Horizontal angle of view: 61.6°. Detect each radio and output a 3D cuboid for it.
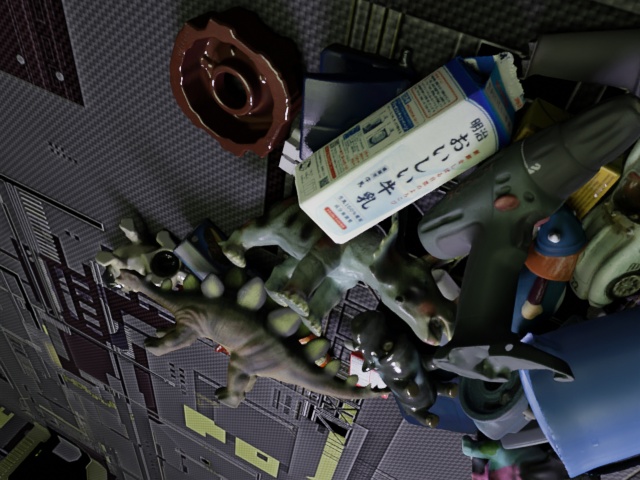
[{"bbox_3d":[0.168,0.190,0.811,0.131,0.073,0.229,0,129,33],"label":"radio"}]

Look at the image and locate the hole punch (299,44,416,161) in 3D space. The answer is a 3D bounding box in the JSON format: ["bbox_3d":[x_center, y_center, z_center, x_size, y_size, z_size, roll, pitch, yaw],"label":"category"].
[{"bbox_3d":[0.037,-0.138,0.585,0.116,0.092,0.142,18,132,14],"label":"hole punch"}]

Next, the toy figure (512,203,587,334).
[{"bbox_3d":[0.221,0.028,0.531,0.058,0.064,0.154,-3,133,-13],"label":"toy figure"}]

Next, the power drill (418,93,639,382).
[{"bbox_3d":[0.164,0.009,0.447,0.086,0.207,0.232,17,157,-25],"label":"power drill"}]

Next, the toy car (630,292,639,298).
[{"bbox_3d":[0.360,-0.004,0.508,0.089,0.053,0.202,45,141,10],"label":"toy car"}]

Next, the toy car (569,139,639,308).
[{"bbox_3d":[0.293,-0.025,0.494,0.056,0.074,0.201,12,124,-17],"label":"toy car"}]

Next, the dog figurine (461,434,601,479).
[{"bbox_3d":[0.339,0.367,0.831,0.219,0.108,0.191,-7,147,23],"label":"dog figurine"}]

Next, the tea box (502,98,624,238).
[{"bbox_3d":[0.218,-0.047,0.559,0.098,0.068,0.169,30,137,5],"label":"tea box"}]

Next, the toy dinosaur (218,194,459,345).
[{"bbox_3d":[-0.002,-0.001,0.693,0.405,0.192,0.131,32,163,48],"label":"toy dinosaur"}]

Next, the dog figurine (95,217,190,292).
[{"bbox_3d":[-0.327,0.063,1.021,0.172,0.121,0.190,37,153,4],"label":"dog figurine"}]

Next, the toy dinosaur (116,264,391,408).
[{"bbox_3d":[-0.098,0.159,0.844,0.471,0.105,0.198,34,100,-13],"label":"toy dinosaur"}]

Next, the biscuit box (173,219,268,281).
[{"bbox_3d":[-0.149,0.061,0.909,0.202,0.063,0.059,46,137,-12],"label":"biscuit box"}]

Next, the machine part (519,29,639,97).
[{"bbox_3d":[0.247,-0.156,0.463,0.139,0.039,0.084,8,140,24],"label":"machine part"}]

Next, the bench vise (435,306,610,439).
[{"bbox_3d":[0.232,0.139,0.647,0.240,0.129,0.223,32,123,-17],"label":"bench vise"}]

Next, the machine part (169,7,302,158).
[{"bbox_3d":[-0.100,-0.188,0.652,0.180,0.056,0.179,20,136,20],"label":"machine part"}]

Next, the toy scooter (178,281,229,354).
[{"bbox_3d":[-0.186,0.147,0.964,0.184,0.135,0.075,38,100,-6],"label":"toy scooter"}]

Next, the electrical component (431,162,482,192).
[{"bbox_3d":[0.148,-0.090,0.601,0.063,0.021,0.093,16,135,22],"label":"electrical component"}]

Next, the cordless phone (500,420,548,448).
[{"bbox_3d":[0.361,0.267,0.757,0.184,0.089,0.146,27,141,-18],"label":"cordless phone"}]

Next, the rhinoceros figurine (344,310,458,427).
[{"bbox_3d":[0.108,0.167,0.718,0.112,0.073,0.190,15,147,55],"label":"rhinoceros figurine"}]
